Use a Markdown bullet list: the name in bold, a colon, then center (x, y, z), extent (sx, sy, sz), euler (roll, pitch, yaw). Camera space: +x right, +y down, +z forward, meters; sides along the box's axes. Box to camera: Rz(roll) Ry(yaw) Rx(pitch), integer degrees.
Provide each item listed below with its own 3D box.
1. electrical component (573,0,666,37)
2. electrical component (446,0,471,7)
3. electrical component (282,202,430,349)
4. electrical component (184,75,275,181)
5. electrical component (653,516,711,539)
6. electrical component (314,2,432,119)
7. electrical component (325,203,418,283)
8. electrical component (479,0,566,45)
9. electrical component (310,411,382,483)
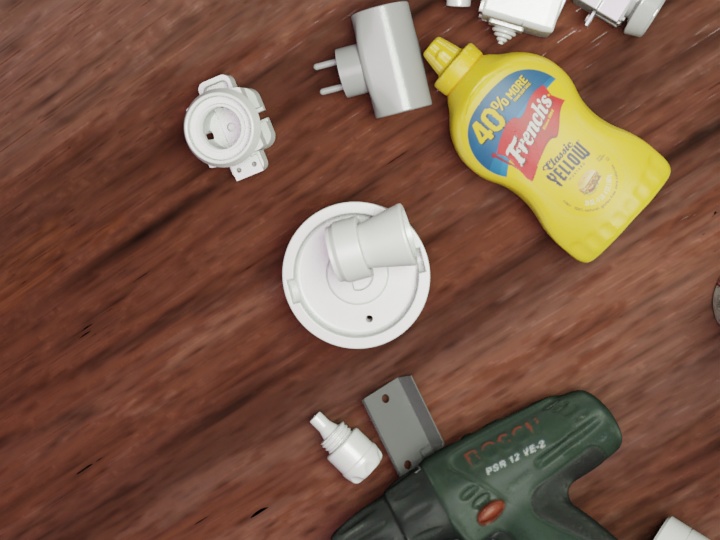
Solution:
- **electrical component**: center (0.187, -0.197, 0.765), extent (0.055, 0.048, 0.066), euler (33, 101, 8)
- **electrical component**: center (0.073, -0.222, 0.775), extent (0.048, 0.048, 0.062), euler (4, 106, 6)
- **electrical component**: center (0.000, 0.000, 0.808), extent (0.108, 0.060, 0.108), euler (1, 99, 6)
- **electrical component**: center (-0.099, -0.106, 0.804), extent (0.058, 0.057, 0.078), euler (-21, 96, 9)
- **electrical component**: center (0.228, 0.259, 0.796), extent (0.074, 0.052, 0.138), euler (31, 72, 22)
- **electrical component**: center (0.006, -0.150, 0.793), extent (0.079, 0.043, 0.077), euler (-13, 97, 8)
- **electrical component**: center (0.008, -0.018, 0.749), extent (0.055, 0.045, 0.045), euler (-15, 97, 9)
- **electrical component**: center (0.123, -0.204, 0.762), extent (0.061, 0.061, 0.096), euler (17, 100, 3)
- **electrical component**: center (-0.014, 0.136, 0.844), extent (0.061, 0.035, 0.035), euler (44, 101, 1)
